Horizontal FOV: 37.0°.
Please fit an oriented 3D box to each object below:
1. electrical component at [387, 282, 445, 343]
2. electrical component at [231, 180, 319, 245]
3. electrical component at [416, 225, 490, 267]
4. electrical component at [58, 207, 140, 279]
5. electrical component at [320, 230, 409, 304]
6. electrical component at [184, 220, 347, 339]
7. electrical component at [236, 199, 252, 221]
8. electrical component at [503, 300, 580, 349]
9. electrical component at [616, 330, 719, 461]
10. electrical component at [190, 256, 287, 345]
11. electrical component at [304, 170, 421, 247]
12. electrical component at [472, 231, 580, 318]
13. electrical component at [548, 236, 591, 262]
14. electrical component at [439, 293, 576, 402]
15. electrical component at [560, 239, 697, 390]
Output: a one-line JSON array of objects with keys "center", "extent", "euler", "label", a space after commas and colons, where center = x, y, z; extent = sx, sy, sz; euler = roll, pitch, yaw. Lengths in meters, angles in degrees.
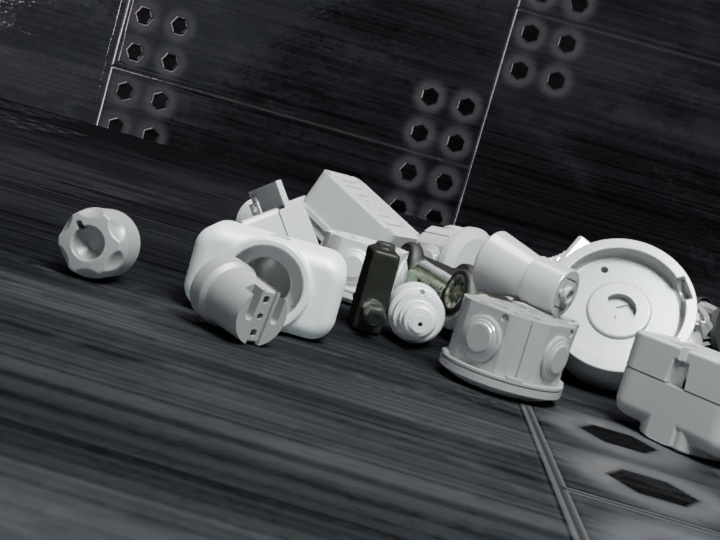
[{"center": [0.040, 0.032, 0.756], "extent": [0.040, 0.040, 0.078], "euler": [16, 6, -2], "label": "electrical component"}, {"center": [-0.069, -0.023, 0.825], "extent": [0.064, 0.081, 0.042], "euler": [-23, 5, -38], "label": "electrical component"}, {"center": [0.092, -0.005, 1.056], "extent": [0.051, 0.080, 0.080], "euler": [14, 3, 44], "label": "electrical component"}, {"center": [-0.158, -0.017, 0.672], "extent": [0.043, 0.043, 0.062], "euler": [17, 4, 8], "label": "electrical component"}, {"center": [0.000, 0.000, 0.893], "extent": [0.080, 0.051, 0.080], "euler": [16, 6, -2], "label": "electrical component"}, {"center": [-0.058, 0.006, 0.672], "extent": [0.095, 0.053, 0.059], "euler": [16, 6, -2], "label": "electrical component"}, {"center": [-0.091, -0.043, 1.114], "extent": [0.065, 0.044, 0.044], "euler": [26, 10, 32], "label": "electrical component"}, {"center": [0.120, 0.051, 0.751], "extent": [0.055, 0.047, 0.055], "euler": [16, 6, -2], "label": "electrical component"}, {"center": [0.209, 0.080, 0.663], "extent": [0.054, 0.059, 0.095], "euler": [12, 7, -35], "label": "electrical component"}, {"center": [-0.068, 0.018, 0.608], "extent": [0.040, 0.040, 0.046], "euler": [10, 14, -43], "label": "electrical component"}, {"center": [-0.001, -0.044, 1.105], "extent": [0.113, 0.057, 0.078], "euler": [44, 19, 26], "label": "electrical component"}, {"center": [0.115, 0.005, 0.730], "extent": [0.065, 0.044, 0.044], "euler": [27, 11, 34], "label": "electrical component"}, {"center": [0.192, 0.026, 0.891], "extent": [0.100, 0.048, 0.099], "euler": [40, -17, 10], "label": "electrical component"}, {"center": [0.094, 0.049, 0.684], "extent": [0.080, 0.051, 0.080], "euler": [16, 6, -2], "label": "electrical component"}, {"center": [0.192, 0.038, 0.803], "extent": [0.108, 0.108, 0.060], "euler": [18, -24, 17], "label": "electrical component"}]
